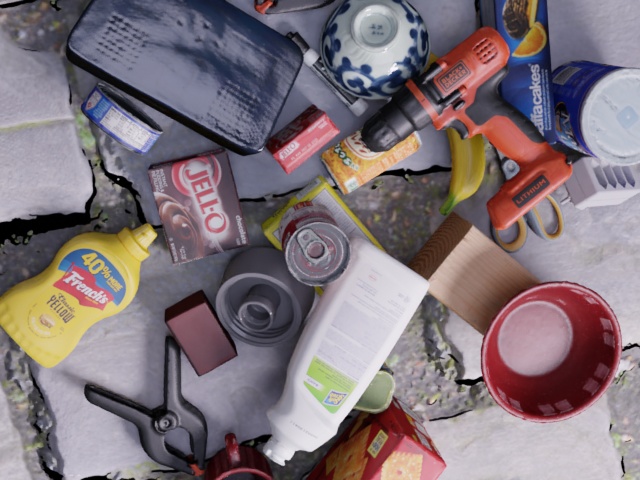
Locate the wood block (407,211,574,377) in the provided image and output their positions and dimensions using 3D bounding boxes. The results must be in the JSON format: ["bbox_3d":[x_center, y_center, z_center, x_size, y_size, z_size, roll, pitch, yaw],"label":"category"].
[{"bbox_3d":[0.211,0.070,1.236,0.206,0.090,0.091,39,94,-14],"label":"wood block"}]

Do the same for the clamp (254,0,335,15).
[{"bbox_3d":[0.005,-0.325,1.142,0.210,0.036,0.164,-36,105,1],"label":"clamp"}]

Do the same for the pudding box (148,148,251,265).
[{"bbox_3d":[-0.134,-0.038,1.187,0.090,0.039,0.113,-15,104,-4],"label":"pudding box"}]

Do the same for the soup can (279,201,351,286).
[{"bbox_3d":[-0.007,0.001,1.132,0.068,0.102,0.068,-2,105,-6],"label":"soup can"}]

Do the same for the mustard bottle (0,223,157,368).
[{"bbox_3d":[-0.259,0.048,1.179,0.191,0.058,0.096,-39,105,1],"label":"mustard bottle"}]

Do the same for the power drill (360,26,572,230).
[{"bbox_3d":[0.162,-0.105,1.137,0.184,0.057,0.187,-38,95,8],"label":"power drill"}]

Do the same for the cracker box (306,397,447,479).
[{"bbox_3d":[0.039,0.291,1.223,0.072,0.164,0.214,38,95,-12],"label":"cracker box"}]

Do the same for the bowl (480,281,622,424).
[{"bbox_3d":[0.246,0.117,1.175,0.162,0.055,0.162,-2,102,-9],"label":"bowl"}]

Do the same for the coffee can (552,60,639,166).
[{"bbox_3d":[0.310,-0.142,1.174,0.102,0.140,0.103,-2,103,-8],"label":"coffee can"}]

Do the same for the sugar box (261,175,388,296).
[{"bbox_3d":[0.024,0.022,1.221,0.093,0.048,0.176,-40,108,3],"label":"sugar box"}]

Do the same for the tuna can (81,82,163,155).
[{"bbox_3d":[-0.210,-0.128,1.131,0.086,0.086,0.034,37,97,-14],"label":"tuna can"}]

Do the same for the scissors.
[{"bbox_3d":[0.209,-0.069,1.242,0.096,0.016,0.201,-39,104,2],"label":"scissors"}]

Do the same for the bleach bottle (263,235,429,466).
[{"bbox_3d":[0.011,0.126,1.149,0.102,0.068,0.251,33,90,-5],"label":"bleach bottle"}]

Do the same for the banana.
[{"bbox_3d":[0.146,-0.131,1.198,0.069,0.037,0.198,-19,97,-29],"label":"banana"}]

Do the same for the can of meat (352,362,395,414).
[{"bbox_3d":[0.031,0.155,1.232,0.102,0.084,0.057,13,101,-11],"label":"can of meat"}]

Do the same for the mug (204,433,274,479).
[{"bbox_3d":[-0.096,0.281,1.244,0.093,0.081,0.117,-13,105,-5],"label":"mug"}]

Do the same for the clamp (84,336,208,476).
[{"bbox_3d":[-0.192,0.206,1.235,0.120,0.039,0.171,-21,105,-2],"label":"clamp"}]

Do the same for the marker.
[{"bbox_3d":[0.006,-0.185,1.183,0.020,0.020,0.121,-45,105,3],"label":"marker"}]

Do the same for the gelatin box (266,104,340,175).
[{"bbox_3d":[-0.022,-0.112,1.160,0.073,0.089,0.030,-39,106,2],"label":"gelatin box"}]

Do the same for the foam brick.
[{"bbox_3d":[-0.136,0.105,1.213,0.051,0.053,0.078,-30,107,-1],"label":"foam brick"}]
